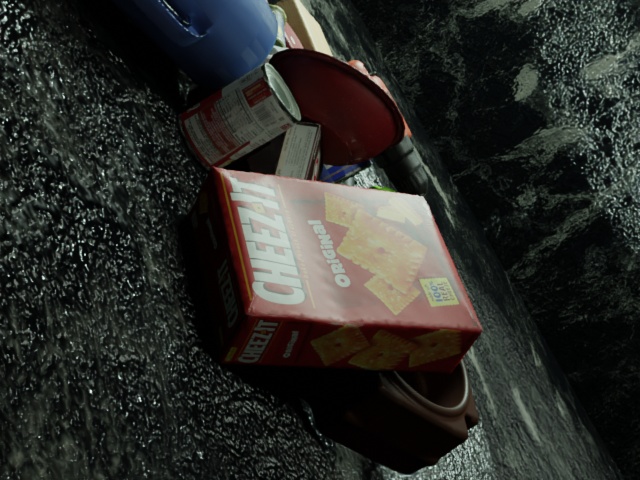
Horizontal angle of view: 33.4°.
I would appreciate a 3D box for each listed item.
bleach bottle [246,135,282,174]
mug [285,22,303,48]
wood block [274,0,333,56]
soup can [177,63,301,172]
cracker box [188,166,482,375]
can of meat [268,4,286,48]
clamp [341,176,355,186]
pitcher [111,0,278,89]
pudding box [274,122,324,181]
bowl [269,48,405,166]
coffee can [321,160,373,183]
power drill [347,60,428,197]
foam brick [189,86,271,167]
[{"bbox_3d":[-0.027,-0.041,1.165,0.102,0.068,0.251,33,33,-60],"label":"bleach bottle"},{"bbox_3d":[-0.061,-0.229,1.379,0.117,0.081,0.093,43,22,-53],"label":"mug"},{"bbox_3d":[-0.026,-0.230,1.495,0.090,0.091,0.206,40,25,-55],"label":"wood block"},{"bbox_3d":[-0.078,-0.119,1.039,0.068,0.102,0.068,55,15,-22],"label":"soup can"},{"bbox_3d":[0.011,0.026,0.897,0.213,0.072,0.164,7,44,-26],"label":"cracker box"},{"bbox_3d":[-0.091,-0.241,1.267,0.084,0.102,0.057,-95,-163,-52],"label":"can of meat"},{"bbox_3d":[0.035,-0.054,1.471,0.120,0.039,0.171,64,13,12],"label":"clamp"},{"bbox_3d":[-0.142,-0.248,1.002,0.145,0.149,0.242,15,-23,42],"label":"pitcher"},{"bbox_3d":[-0.025,-0.050,1.073,0.090,0.039,0.113,87,13,-66],"label":"pudding box"},{"bbox_3d":[0.005,-0.125,1.106,0.162,0.055,0.162,26,-20,10],"label":"bowl"},{"bbox_3d":[-0.013,-0.129,1.307,0.140,0.103,0.102,61,13,-1],"label":"coffee can"},{"bbox_3d":[0.079,-0.140,1.337,0.184,0.057,0.187,60,7,-6],"label":"power drill"},{"bbox_3d":[-0.093,-0.126,1.108,0.078,0.051,0.053,51,17,-36],"label":"foam brick"}]
